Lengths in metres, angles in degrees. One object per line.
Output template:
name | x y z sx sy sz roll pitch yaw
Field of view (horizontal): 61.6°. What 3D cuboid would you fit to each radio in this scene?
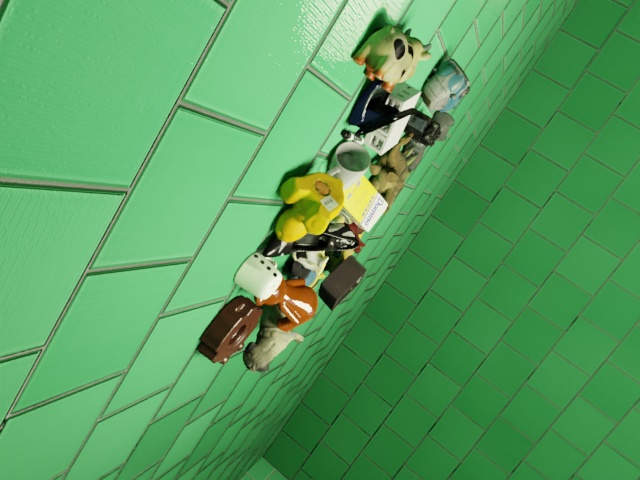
radio | 0.064 0.130 1.602 0.131 0.073 0.229 -43 172 -12

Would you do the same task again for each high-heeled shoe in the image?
high-heeled shoe | -0.016 0.016 1.233 0.249 0.145 0.086 -39 158 -49

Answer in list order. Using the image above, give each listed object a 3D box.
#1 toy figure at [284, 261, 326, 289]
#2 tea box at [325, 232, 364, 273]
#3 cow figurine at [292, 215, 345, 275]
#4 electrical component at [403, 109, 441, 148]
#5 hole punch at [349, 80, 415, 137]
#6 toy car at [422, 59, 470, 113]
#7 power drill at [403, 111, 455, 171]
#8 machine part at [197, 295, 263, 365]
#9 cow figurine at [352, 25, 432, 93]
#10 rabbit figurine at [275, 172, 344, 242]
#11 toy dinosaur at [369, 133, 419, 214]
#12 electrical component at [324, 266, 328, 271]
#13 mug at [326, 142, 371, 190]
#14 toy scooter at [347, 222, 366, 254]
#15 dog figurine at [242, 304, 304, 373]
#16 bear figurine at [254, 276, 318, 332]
toy figure | -0.047 0.094 1.449 0.089 0.082 0.180 -40 170 -1
tea box | 0.068 0.014 1.642 0.098 0.068 0.169 -37 157 -45
cow figurine | -0.003 -0.004 1.363 0.068 0.098 0.167 112 4 -63
electrical component | 0.258 -0.302 1.422 0.058 0.115 0.134 -60 165 7
hole punch | 0.122 -0.280 1.142 0.116 0.092 0.142 -23 -172 36
toy car | 0.328 -0.406 1.461 0.103 0.109 0.161 -25 168 -15
power drill | 0.343 -0.331 1.691 0.207 0.086 0.231 -47 166 -38
machine part | -0.208 0.212 1.264 0.179 0.056 0.179 -49 164 -20
cow figurine | 0.144 -0.353 1.027 0.127 0.085 0.195 -51 165 14
rabbit figurine | -0.033 -0.066 1.122 0.173 0.122 0.162 -48 -178 40
toy dinosaur | 0.203 -0.171 1.580 0.198 0.105 0.471 -50 170 -28
electrical component | -0.022 0.108 1.622 0.102 0.045 0.078 -44 161 -33
mug | 0.052 -0.151 1.206 0.109 0.081 0.107 -39 168 -26
toy scooter | 0.102 -0.037 1.506 0.184 0.075 0.135 -65 145 -26
dog figurine | -0.134 0.230 1.381 0.121 0.172 0.190 -16 -176 26
bear figurine | -0.102 0.138 1.294 0.195 0.120 0.132 24 147 -38
